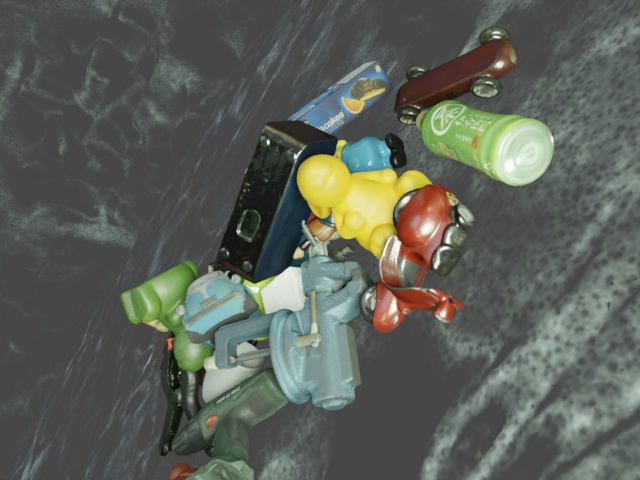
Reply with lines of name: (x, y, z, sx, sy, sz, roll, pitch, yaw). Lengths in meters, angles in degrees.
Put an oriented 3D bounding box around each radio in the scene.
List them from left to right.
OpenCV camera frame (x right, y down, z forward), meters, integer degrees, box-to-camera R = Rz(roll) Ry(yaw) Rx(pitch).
radio: (-0.062, -0.054, 0.778, 0.131, 0.073, 0.229, -24, -42, -65)

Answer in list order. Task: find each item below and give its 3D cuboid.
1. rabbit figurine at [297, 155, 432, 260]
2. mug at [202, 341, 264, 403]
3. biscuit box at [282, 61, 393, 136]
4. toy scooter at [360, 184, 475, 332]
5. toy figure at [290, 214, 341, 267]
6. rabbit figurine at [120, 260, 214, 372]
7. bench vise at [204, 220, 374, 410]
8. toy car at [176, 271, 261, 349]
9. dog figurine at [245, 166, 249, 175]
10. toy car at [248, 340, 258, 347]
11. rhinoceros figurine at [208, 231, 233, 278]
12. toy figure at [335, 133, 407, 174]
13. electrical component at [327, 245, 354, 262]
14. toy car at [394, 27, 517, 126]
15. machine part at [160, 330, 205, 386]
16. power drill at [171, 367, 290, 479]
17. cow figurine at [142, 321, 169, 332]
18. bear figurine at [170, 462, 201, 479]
rabbit figurine: (0.042, -0.064, 0.713, 0.122, 0.173, 0.162, -63, 29, 5)
mug: (-0.141, 0.233, 0.879, 0.110, 0.081, 0.107, 39, 111, 30)
biscuit box: (0.031, -0.237, 0.954, 0.203, 0.062, 0.059, -39, 23, -12)
toy scooter: (0.117, 0.026, 0.589, 0.183, 0.075, 0.135, -65, 24, -1)
toy figure: (-0.002, -0.004, 0.867, 0.154, 0.058, 0.064, -48, 15, 29)
rabbit figurine: (-0.228, 0.131, 0.900, 0.159, 0.170, 0.121, -31, 7, -42)
bench vise: (-0.045, 0.114, 0.696, 0.241, 0.128, 0.223, -17, 69, 18)
toy car: (-0.147, 0.099, 0.806, 0.109, 0.161, 0.103, -30, 64, -2)
dog figurine: (-0.036, -0.072, 0.982, 0.191, 0.121, 0.172, 0, 103, 40)
toy car: (-0.133, 0.118, 0.972, 0.056, 0.073, 0.201, -12, 53, 55)
rhinoceros figurine: (-0.162, 0.036, 1.113, 0.190, 0.073, 0.112, -15, 74, 46)
toy figure: (0.050, -0.112, 0.838, 0.180, 0.089, 0.082, -12, 60, 32)
electrical component: (0.018, 0.046, 0.820, 0.094, 0.021, 0.063, -39, 33, 38)
toy car: (0.182, -0.219, 0.748, 0.202, 0.053, 0.089, -12, 64, 55)
machine part: (-0.228, 0.184, 1.073, 0.201, 0.087, 0.201, -15, 50, 59)
power drill: (-0.139, 0.287, 0.737, 0.232, 0.086, 0.207, -38, 8, 12)
cow figurine: (-0.328, 0.138, 1.130, 0.167, 0.068, 0.098, -14, 46, 54)
bear figurine: (-0.199, 0.422, 0.758, 0.196, 0.120, 0.131, -55, -39, -65)
